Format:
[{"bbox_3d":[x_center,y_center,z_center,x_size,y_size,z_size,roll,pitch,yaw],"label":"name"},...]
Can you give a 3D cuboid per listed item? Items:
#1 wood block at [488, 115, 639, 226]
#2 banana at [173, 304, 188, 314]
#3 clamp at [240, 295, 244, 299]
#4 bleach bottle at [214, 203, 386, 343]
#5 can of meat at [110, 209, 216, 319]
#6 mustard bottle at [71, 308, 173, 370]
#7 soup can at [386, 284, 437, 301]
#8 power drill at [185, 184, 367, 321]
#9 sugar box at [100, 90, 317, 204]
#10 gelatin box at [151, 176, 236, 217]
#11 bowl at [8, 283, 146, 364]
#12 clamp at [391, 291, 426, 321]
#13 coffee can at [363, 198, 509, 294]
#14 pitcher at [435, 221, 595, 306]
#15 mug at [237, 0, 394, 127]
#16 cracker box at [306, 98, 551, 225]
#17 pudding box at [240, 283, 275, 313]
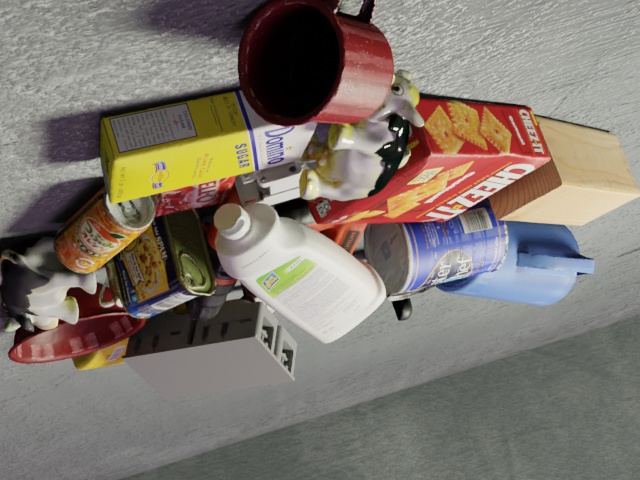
[{"bbox_3d":[0.279,-0.077,1.249,0.091,0.090,0.205,-30,160,36],"label":"wood block"},{"bbox_3d":[-0.142,0.071,1.331,0.069,0.037,0.198,15,137,-33],"label":"banana"},{"bbox_3d":[-0.089,0.091,1.434,0.171,0.039,0.120,-36,164,-8],"label":"clamp"},{"bbox_3d":[-0.026,0.022,1.078,0.102,0.068,0.250,-40,145,5],"label":"bleach bottle"},{"bbox_3d":[-0.161,0.021,1.070,0.084,0.102,0.057,-23,163,25],"label":"can of meat"},{"bbox_3d":[-0.230,0.124,1.414,0.191,0.058,0.096,-2,141,-45],"label":"mustard bottle"},{"bbox_3d":[0.100,0.018,1.347,0.068,0.102,0.068,-17,164,-5],"label":"soup can"},{"bbox_3d":[-0.048,0.008,1.147,0.187,0.057,0.185,-10,141,-38],"label":"power drill"},{"bbox_3d":[-0.094,-0.083,0.896,0.176,0.048,0.093,-12,163,-16],"label":"sugar box"},{"bbox_3d":[-0.118,-0.055,0.989,0.073,0.030,0.089,-13,164,-19],"label":"gelatin box"},{"bbox_3d":[-0.289,0.092,1.250,0.162,0.055,0.162,-17,164,-5],"label":"bowl"},{"bbox_3d":[0.100,0.056,1.463,0.209,0.165,0.036,-9,121,-51],"label":"clamp"},{"bbox_3d":[0.137,0.001,1.268,0.140,0.103,0.103,-11,163,-25],"label":"coffee can"},{"bbox_3d":[0.262,0.025,1.503,0.242,0.145,0.149,5,137,-48],"label":"pitcher"},{"bbox_3d":[0.006,-0.137,0.772,0.081,0.093,0.117,-4,123,-56],"label":"mug"},{"bbox_3d":[0.110,-0.076,1.099,0.213,0.072,0.164,-2,158,-46],"label":"cracker box"},{"bbox_3d":[-0.043,0.046,1.334,0.113,0.039,0.090,-31,161,-11],"label":"pudding box"}]
